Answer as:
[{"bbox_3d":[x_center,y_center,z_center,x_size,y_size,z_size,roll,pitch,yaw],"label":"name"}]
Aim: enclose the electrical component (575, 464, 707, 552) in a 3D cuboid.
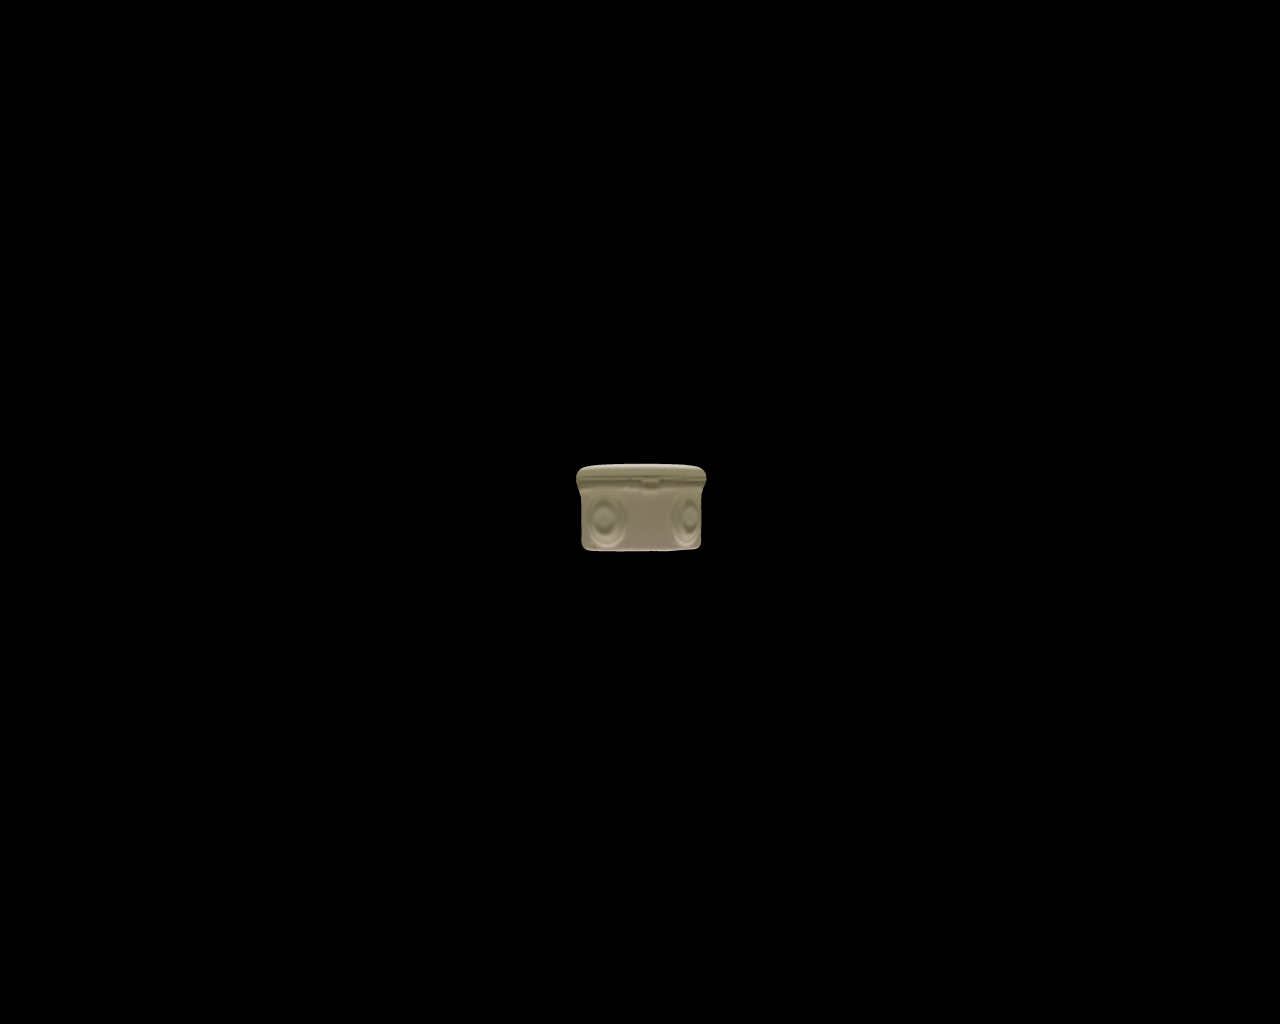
[{"bbox_3d":[0.001,-0.003,0.650,0.080,0.051,0.080,0,0,0],"label":"electrical component"}]
